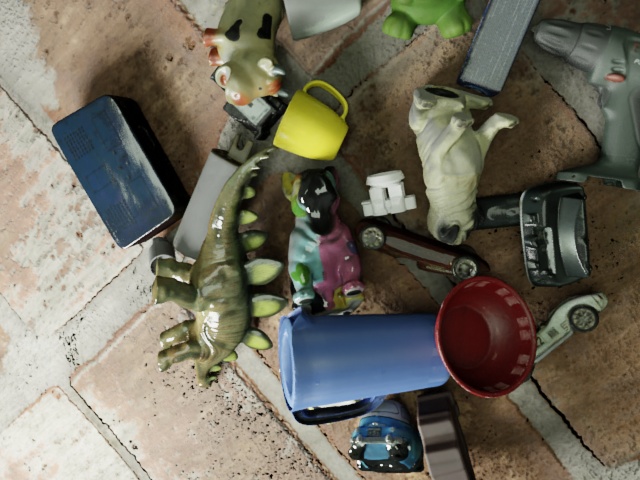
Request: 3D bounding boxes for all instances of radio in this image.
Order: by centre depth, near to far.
[{"bbox_3d":[-0.319,-0.114,0.880,0.131,0.073,0.229,-28,95,15],"label":"radio"}]

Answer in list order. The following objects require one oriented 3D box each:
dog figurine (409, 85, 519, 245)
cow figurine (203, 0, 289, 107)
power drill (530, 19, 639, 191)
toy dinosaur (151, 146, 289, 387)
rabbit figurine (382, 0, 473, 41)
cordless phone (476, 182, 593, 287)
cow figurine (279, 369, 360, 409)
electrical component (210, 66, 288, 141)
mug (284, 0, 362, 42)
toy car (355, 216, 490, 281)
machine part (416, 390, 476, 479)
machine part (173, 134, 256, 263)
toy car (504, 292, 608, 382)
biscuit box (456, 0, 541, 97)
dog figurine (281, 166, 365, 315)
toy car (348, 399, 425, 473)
[{"bbox_3d":[0.172,-0.107,0.763,0.121,0.172,0.190,1,124,-15],"label":"dog figurine"},{"bbox_3d":[-0.097,-0.275,0.765,0.127,0.085,0.195,9,69,6],"label":"cow figurine"},{"bbox_3d":[0.377,-0.174,0.717,0.232,0.086,0.207,12,95,8],"label":"power drill"},{"bbox_3d":[-0.152,0.071,0.821,0.199,0.105,0.470,-1,127,-15],"label":"toy dinosaur"},{"bbox_3d":[0.147,-0.341,0.683,0.121,0.170,0.159,12,103,10],"label":"rabbit figurine"},{"bbox_3d":[0.286,-0.003,0.773,0.184,0.089,0.146,-5,100,25],"label":"cordless phone"},{"bbox_3d":[-0.012,0.218,0.877,0.167,0.068,0.098,45,112,2],"label":"cow figurine"},{"bbox_3d":[-0.112,-0.216,0.826,0.119,0.048,0.075,41,105,3],"label":"electrical component"},{"bbox_3d":[0.002,-0.348,0.767,0.107,0.081,0.109,-9,93,2],"label":"mug"},{"bbox_3d":[0.148,0.016,0.791,0.202,0.089,0.053,20,102,7],"label":"toy car"},{"bbox_3d":[0.191,0.314,0.796,0.056,0.179,0.179,-16,96,12],"label":"machine part"},{"bbox_3d":[-0.169,-0.054,0.854,0.079,0.079,0.243,29,106,6],"label":"machine part"},{"bbox_3d":[0.328,0.142,0.779,0.201,0.073,0.056,-45,70,16],"label":"toy car"},{"bbox_3d":[0.251,-0.299,0.725,0.063,0.059,0.202,22,104,6],"label":"biscuit box"},{"bbox_3d":[-0.002,-0.002,0.817,0.108,0.191,0.219,-8,69,-4],"label":"dog figurine"},{"bbox_3d":[0.102,0.303,0.842,0.109,0.161,0.103,-9,53,19],"label":"toy car"}]
